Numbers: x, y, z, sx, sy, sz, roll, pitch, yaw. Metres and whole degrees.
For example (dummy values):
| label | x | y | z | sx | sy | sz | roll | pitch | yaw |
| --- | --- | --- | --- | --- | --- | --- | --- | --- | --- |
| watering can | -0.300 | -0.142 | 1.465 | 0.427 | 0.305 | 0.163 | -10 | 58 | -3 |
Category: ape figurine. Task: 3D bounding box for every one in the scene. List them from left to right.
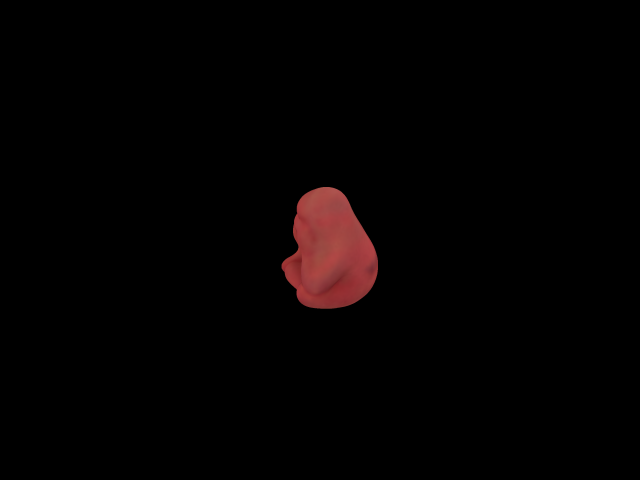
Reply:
| label | x | y | z | sx | sy | sz | roll | pitch | yaw |
| --- | --- | --- | --- | --- | --- | --- | --- | --- | --- |
| ape figurine | 0.004 | 0.001 | 0.400 | 0.076 | 0.092 | 0.078 | 10 | 43 | 11 |
